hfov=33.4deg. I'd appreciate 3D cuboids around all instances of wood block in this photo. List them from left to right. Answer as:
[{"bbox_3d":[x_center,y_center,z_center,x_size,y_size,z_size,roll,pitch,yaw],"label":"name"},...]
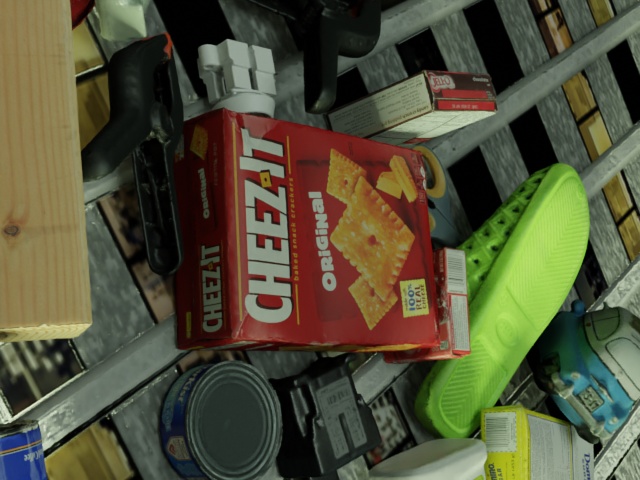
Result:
[{"bbox_3d":[-0.184,-0.048,0.599,0.090,0.090,0.206,-3,81,-19],"label":"wood block"}]

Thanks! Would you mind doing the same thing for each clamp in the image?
[{"bbox_3d":[-0.115,-0.064,0.714,0.120,0.039,0.171,73,18,-45],"label":"clamp"},{"bbox_3d":[-0.002,-0.170,0.842,0.164,0.036,0.209,53,34,13],"label":"clamp"}]

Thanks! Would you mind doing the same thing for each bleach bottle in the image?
[{"bbox_3d":[0.108,0.294,0.853,0.102,0.068,0.251,-12,91,-44],"label":"bleach bottle"}]

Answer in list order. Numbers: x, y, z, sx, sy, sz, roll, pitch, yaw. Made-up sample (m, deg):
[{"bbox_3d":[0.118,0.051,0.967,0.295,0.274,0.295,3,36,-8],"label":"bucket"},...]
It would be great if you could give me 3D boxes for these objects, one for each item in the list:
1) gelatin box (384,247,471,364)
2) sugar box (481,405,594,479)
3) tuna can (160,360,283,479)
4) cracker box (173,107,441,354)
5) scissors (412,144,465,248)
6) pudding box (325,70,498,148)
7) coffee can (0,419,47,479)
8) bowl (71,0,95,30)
[{"bbox_3d":[0.085,0.055,0.880,0.030,0.073,0.089,9,74,-43],"label":"gelatin box"},{"bbox_3d":[0.197,0.205,0.954,0.176,0.048,0.093,28,60,-56],"label":"sugar box"},{"bbox_3d":[-0.068,0.127,0.734,0.085,0.034,0.086,13,71,-43],"label":"tuna can"},{"bbox_3d":[-0.005,0.001,0.802,0.213,0.072,0.164,7,75,-44],"label":"cracker box"},{"bbox_3d":[0.124,-0.014,0.976,0.201,0.016,0.096,33,61,-36],"label":"scissors"},{"bbox_3d":[0.075,-0.105,0.880,0.089,0.114,0.039,-5,78,-47],"label":"pudding box"},{"bbox_3d":[-0.186,0.173,0.553,0.102,0.103,0.140,-7,85,-46],"label":"coffee can"},{"bbox_3d":[-0.191,-0.210,0.678,0.161,0.055,0.162,14,70,-43],"label":"bowl"}]
